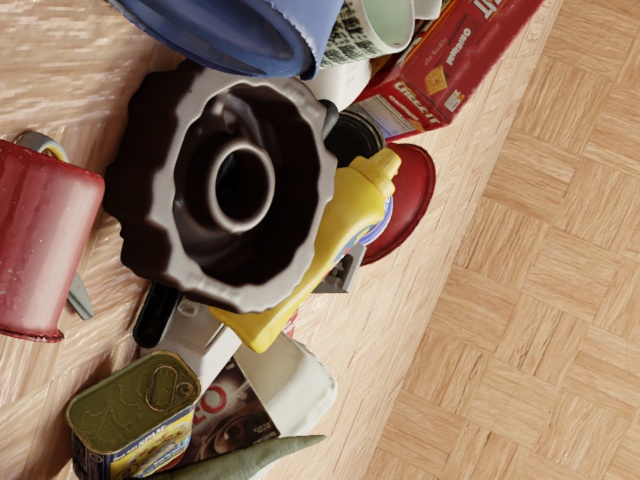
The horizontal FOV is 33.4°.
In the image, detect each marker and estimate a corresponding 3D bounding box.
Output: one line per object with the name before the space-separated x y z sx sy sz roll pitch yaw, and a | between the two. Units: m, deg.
marker | -0.091 0.016 0.902 0.020 0.020 0.121 101 9 -45

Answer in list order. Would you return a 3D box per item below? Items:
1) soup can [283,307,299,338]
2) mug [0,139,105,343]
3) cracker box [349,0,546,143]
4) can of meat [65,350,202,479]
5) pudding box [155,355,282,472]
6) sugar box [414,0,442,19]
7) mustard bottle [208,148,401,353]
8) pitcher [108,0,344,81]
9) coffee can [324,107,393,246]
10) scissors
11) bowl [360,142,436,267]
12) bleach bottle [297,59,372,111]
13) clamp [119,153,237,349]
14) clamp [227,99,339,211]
soup can | -0.060 0.090 1.094 0.068 0.068 0.102 -54 163 -42
mug | -0.151 -0.005 0.514 0.117 0.093 0.081 40 70 -87
cracker box | 0.103 -0.178 1.017 0.164 0.072 0.214 -53 -167 -12
can of meat | -0.145 0.146 0.831 0.101 0.057 0.084 -30 152 -31
pudding box | -0.102 0.163 0.913 0.113 0.090 0.039 -28 157 -16
sugar box | 0.076 -0.237 0.901 0.176 0.048 0.093 -101 -166 -75
mustard bottle | -0.005 0.001 0.840 0.191 0.058 0.096 -48 -179 -8
pitcher | -0.022 -0.221 0.575 0.149 0.145 0.243 112 2 -78
coffee can | 0.019 -0.058 1.058 0.102 0.103 0.140 -62 167 -13
scissors | -0.171 0.021 0.636 0.096 0.016 0.202 -54 163 -36
bowl | 0.048 -0.052 1.181 0.055 0.162 0.162 36 75 -35
bleach bottle | 0.022 -0.231 0.849 0.102 0.068 0.251 -57 163 -52
clamp | -0.092 -0.022 0.828 0.209 0.036 0.165 -57 168 -38
clamp | -0.036 -0.043 0.843 0.120 0.039 0.171 -68 174 31
